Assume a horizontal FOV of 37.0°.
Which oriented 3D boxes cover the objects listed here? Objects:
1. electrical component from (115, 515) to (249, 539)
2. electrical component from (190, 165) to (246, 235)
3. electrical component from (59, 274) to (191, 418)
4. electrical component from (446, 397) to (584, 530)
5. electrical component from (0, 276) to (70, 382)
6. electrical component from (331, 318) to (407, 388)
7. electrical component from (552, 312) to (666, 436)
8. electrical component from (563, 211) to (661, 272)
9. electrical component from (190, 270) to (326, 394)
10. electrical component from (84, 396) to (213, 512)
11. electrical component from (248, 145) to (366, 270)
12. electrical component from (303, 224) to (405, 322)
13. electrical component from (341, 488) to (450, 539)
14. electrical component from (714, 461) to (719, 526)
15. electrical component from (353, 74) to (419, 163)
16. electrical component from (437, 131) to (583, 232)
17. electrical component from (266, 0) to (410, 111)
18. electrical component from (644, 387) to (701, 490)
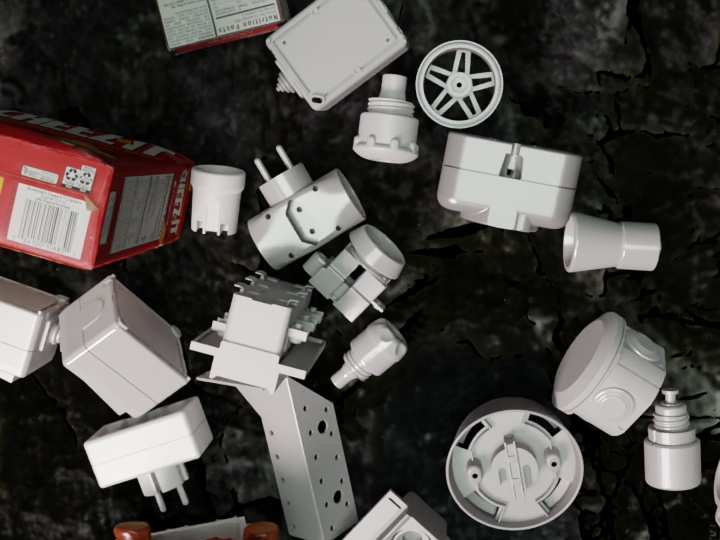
[{"bbox_3d":[-0.137,0.234,0.832,0.121,0.063,0.078,-12,97,7],"label":"electrical component"},{"bbox_3d":[-0.107,-0.052,0.800,0.040,0.040,0.046,8,104,4],"label":"electrical component"},{"bbox_3d":[-0.174,0.063,0.799,0.061,0.061,0.096,-36,129,9],"label":"electrical component"},{"bbox_3d":[0.113,0.142,0.795,0.099,0.064,0.099,1,98,5],"label":"electrical component"},{"bbox_3d":[-0.269,0.044,0.817,0.096,0.061,0.061,19,100,2],"label":"electrical component"},{"bbox_3d":[0.004,0.066,0.809,0.061,0.035,0.035,-41,93,12],"label":"electrical component"},{"bbox_3d":[0.178,0.075,0.773,0.051,0.080,0.080,31,100,-5],"label":"electrical component"},{"bbox_3d":[0.184,-0.018,0.778,0.065,0.044,0.044,4,99,0],"label":"electrical component"},{"bbox_3d":[-0.066,0.041,0.768,0.079,0.121,0.063,15,97,3],"label":"electrical component"},{"bbox_3d":[-0.156,0.149,0.829,0.083,0.047,0.075,-18,96,8],"label":"electrical component"},{"bbox_3d":[-0.048,-0.053,0.792,0.077,0.043,0.079,-30,95,9],"label":"electrical component"},{"bbox_3d":[0.000,0.000,0.795,0.066,0.048,0.055,43,107,-2],"label":"electrical component"},{"bbox_3d":[0.013,0.230,0.818,0.079,0.063,0.121,42,100,-2],"label":"electrical component"},{"bbox_3d":[0.308,0.113,0.753,0.060,0.105,0.186,14,99,3],"label":"electrical component"},{"bbox_3d":[0.022,-0.109,0.778,0.048,0.048,0.062,7,92,4],"label":"electrical component"},{"bbox_3d":[0.105,-0.062,0.771,0.095,0.053,0.059,11,99,3],"label":"electrical component"},{"bbox_3d":[-0.019,-0.157,0.765,0.096,0.061,0.061,-36,94,9],"label":"electrical component"},{"bbox_3d":[0.231,0.126,0.795,0.040,0.040,0.078,-3,98,6],"label":"electrical component"}]
